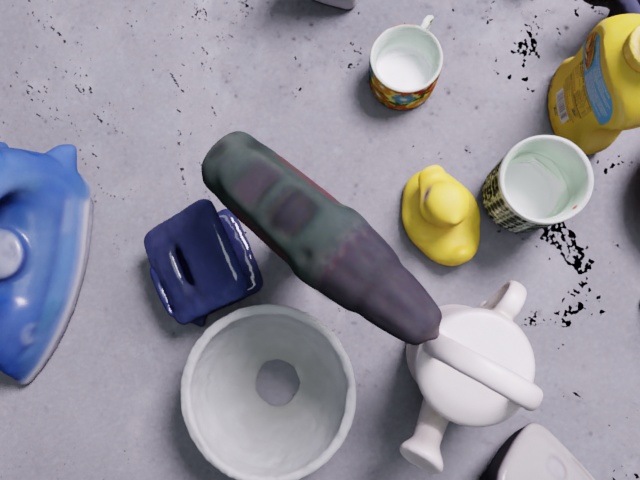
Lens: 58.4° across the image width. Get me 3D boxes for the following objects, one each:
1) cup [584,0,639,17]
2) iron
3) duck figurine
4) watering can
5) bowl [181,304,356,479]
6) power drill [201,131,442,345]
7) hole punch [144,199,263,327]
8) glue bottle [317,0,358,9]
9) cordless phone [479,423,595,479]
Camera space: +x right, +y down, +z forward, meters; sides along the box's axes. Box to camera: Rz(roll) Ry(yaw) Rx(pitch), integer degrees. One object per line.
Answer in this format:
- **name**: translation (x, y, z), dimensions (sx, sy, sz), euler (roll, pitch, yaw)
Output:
- **cup**: translation (0.306, -0.225, 0.559), dimensions (0.117, 0.095, 0.092), euler (2, 85, 5)
- **iron**: translation (-0.313, 0.021, 0.561), dimensions (0.118, 0.141, 0.258), euler (2, 85, 5)
- **duck figurine**: translation (0.122, -0.026, 0.560), dimensions (0.077, 0.086, 0.104), euler (-22, 84, 2)
- **watering can**: translation (0.129, 0.116, 0.493), dimensions (0.101, 0.194, 0.173), euler (9, 86, 5)
- **bowl**: translation (-0.046, 0.145, 0.564), dimensions (0.167, 0.075, 0.167), euler (0, 85, 4)
- **power drill**: translation (0.005, 0.002, 0.505), dimensions (0.229, 0.208, 0.075), euler (39, 89, 7)
- **hole punch**: translation (-0.121, 0.026, 0.572), dimensions (0.101, 0.091, 0.108), euler (-25, 84, 2)
- **glue bottle**: translation (0.002, -0.284, 0.547), dimensions (0.078, 0.173, 0.037), euler (17, 87, 6)
- **cordless phone**: translation (0.216, 0.246, 0.480), dimensions (0.094, 0.185, 0.147), euler (-43, 83, 0)
